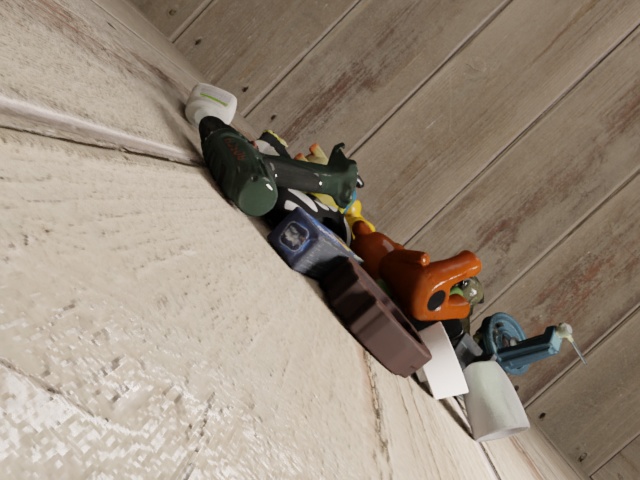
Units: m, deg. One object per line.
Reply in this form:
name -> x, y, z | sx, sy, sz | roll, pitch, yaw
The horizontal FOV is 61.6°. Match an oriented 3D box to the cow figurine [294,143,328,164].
cow figurine -> -0.016, -0.119, 1.251 | 0.127, 0.085, 0.195 | 51, -27, 12

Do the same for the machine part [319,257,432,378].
machine part -> 0.075, 0.105, 0.727 | 0.179, 0.056, 0.179 | 47, 6, -6

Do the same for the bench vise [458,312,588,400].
bench vise -> 0.343, 0.211, 0.981 | 0.129, 0.240, 0.223 | 52, 45, -4

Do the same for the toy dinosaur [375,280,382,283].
toy dinosaur -> 0.180, 0.108, 1.313 | 0.471, 0.105, 0.198 | 54, -4, -9

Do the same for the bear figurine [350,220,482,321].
bear figurine -> 0.136, 0.045, 0.856 | 0.132, 0.120, 0.196 | -11, 30, -28

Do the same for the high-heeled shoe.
high-heeled shoe -> -0.002, -0.003, 0.861 | 0.248, 0.086, 0.145 | 44, 15, -27

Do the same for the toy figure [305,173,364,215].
toy figure -> 0.009, -0.071, 1.002 | 0.089, 0.180, 0.082 | 42, -33, -7

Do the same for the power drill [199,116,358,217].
power drill -> -0.060, -0.113, 0.763 | 0.207, 0.086, 0.232 | 9, 30, -24

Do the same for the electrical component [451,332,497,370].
electrical component -> 0.234, 0.197, 0.900 | 0.047, 0.075, 0.119 | 47, -28, -6

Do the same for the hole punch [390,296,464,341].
hole punch -> 0.175, 0.132, 0.932 | 0.116, 0.142, 0.092 | 61, 9, 8

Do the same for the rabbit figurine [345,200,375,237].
rabbit figurine -> 0.061, 0.006, 1.056 | 0.173, 0.122, 0.162 | 150, -84, -80

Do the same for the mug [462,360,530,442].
mug -> 0.254, 0.242, 0.812 | 0.109, 0.081, 0.107 | 103, -20, -59

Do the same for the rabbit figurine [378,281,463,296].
rabbit figurine -> 0.195, 0.140, 1.030 | 0.170, 0.159, 0.121 | 63, 0, 14

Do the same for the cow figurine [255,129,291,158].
cow figurine -> -0.086, -0.153, 1.157 | 0.167, 0.098, 0.068 | 46, -7, -1

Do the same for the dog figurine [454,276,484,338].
dog figurine -> 0.297, 0.184, 1.130 | 0.172, 0.190, 0.121 | 47, 5, -10

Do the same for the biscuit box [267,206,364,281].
biscuit box -> -0.001, 0.016, 0.762 | 0.059, 0.063, 0.202 | 47, 5, 21
